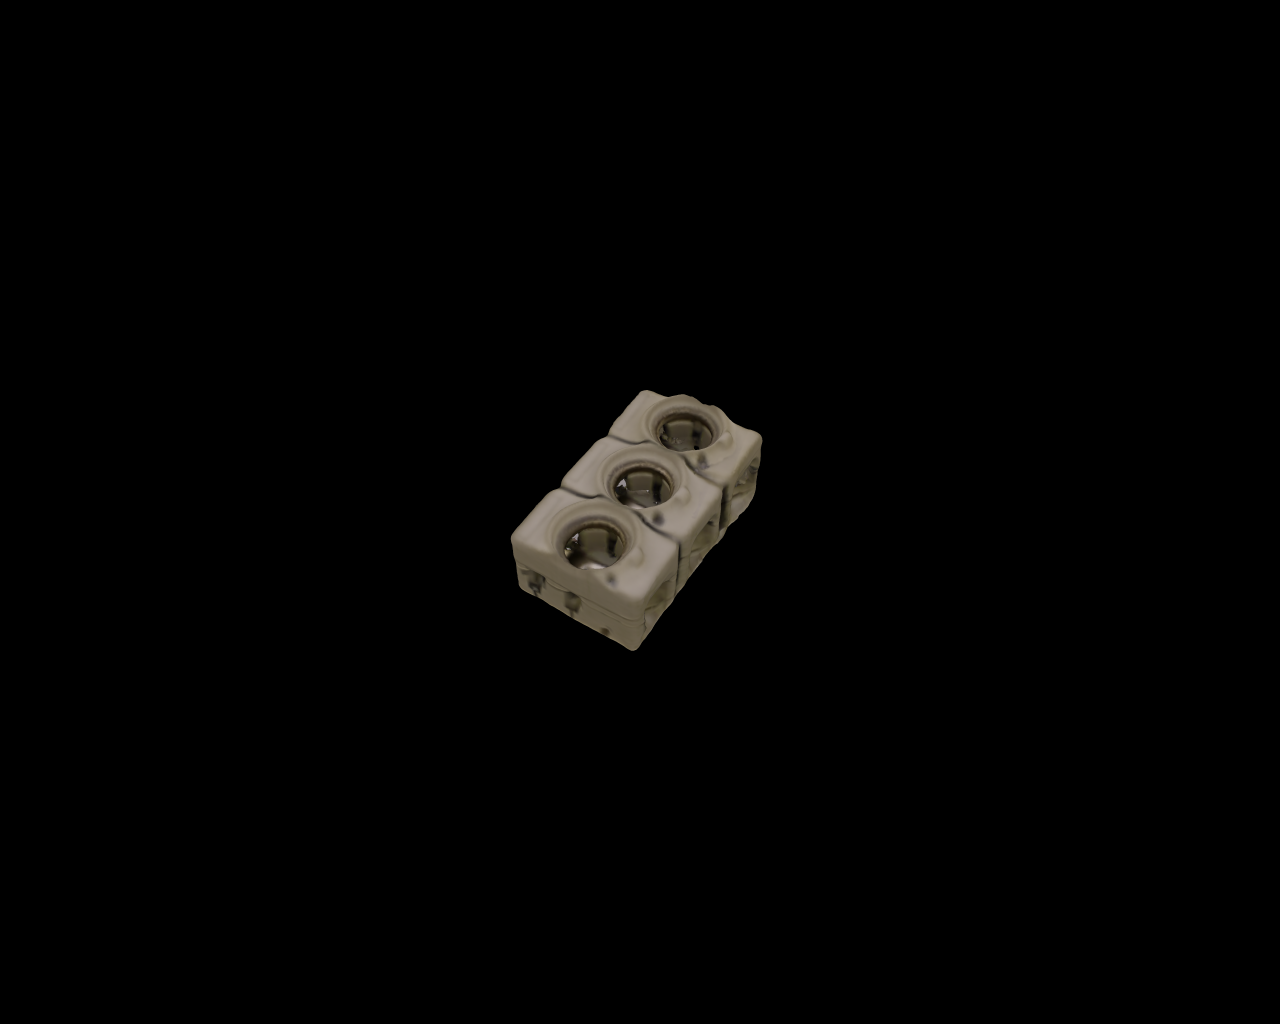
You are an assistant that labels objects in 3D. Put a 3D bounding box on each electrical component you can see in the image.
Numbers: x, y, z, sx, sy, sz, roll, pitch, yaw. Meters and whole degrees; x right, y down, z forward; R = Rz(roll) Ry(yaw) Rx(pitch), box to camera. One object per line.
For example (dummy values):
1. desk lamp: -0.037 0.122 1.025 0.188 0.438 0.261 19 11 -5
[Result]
1. electrical component: 0.001 -0.003 0.650 0.089 0.150 0.061 25 -36 20
